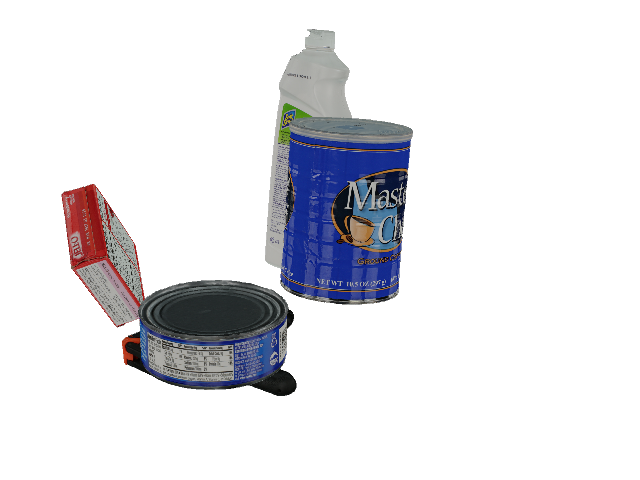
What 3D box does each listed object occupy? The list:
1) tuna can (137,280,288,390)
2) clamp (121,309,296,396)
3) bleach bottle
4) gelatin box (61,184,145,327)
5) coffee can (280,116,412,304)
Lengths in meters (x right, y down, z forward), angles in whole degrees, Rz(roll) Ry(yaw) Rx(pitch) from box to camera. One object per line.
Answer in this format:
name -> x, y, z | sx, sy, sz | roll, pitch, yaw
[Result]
tuna can -> -0.061, 0.053, 0.616 | 0.086, 0.034, 0.086 | 1, 19, 0
clamp -> -0.101, 0.100, 1.032 | 0.171, 0.039, 0.120 | 7, 27, 4
bleach bottle -> -0.002, -0.092, 1.118 | 0.103, 0.251, 0.067 | 14, 16, 34
gelatin box -> -0.165, 0.012, 0.812 | 0.030, 0.073, 0.089 | -20, -37, 2
coffee can -> 0.021, -0.028, 0.899 | 0.103, 0.140, 0.103 | 4, 13, -1
